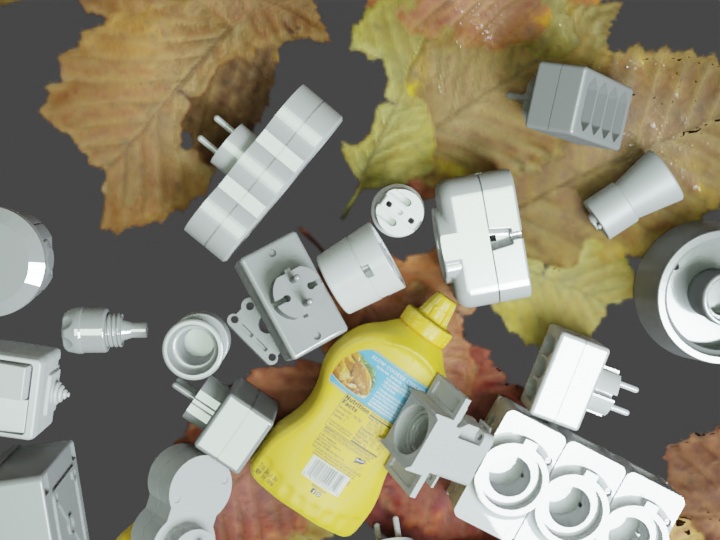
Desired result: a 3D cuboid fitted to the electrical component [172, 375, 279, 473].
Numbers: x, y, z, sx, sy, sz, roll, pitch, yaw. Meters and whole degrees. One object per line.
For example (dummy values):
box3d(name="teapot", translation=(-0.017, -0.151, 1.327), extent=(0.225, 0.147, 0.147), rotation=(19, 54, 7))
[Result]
box3d(name="electrical component", translation=(-0.106, 0.104, 0.798), extent=(0.077, 0.065, 0.047), rotation=(35, 94, -3))

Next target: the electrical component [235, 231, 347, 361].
box3d(name="electrical component", translation=(-0.047, 0.018, 0.778), extent=(0.047, 0.076, 0.083), rotation=(-29, 90, -15))

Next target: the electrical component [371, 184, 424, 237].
box3d(name="electrical component", translation=(0.029, -0.043, 0.795), extent=(0.040, 0.046, 0.040), rotation=(0, 96, -1))

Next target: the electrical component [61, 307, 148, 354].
box3d(name="electrical component", translation=(-0.191, 0.045, 0.807), extent=(0.061, 0.035, 0.035), rotation=(0, 96, -3))

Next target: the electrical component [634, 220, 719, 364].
box3d(name="electrical component", translation=(0.265, 0.018, 0.797), extent=(0.108, 0.060, 0.108), rotation=(0, 95, -1))

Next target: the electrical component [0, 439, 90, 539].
box3d(name="electrical component", translation=(-0.237, 0.190, 0.783), extent=(0.056, 0.108, 0.108), rotation=(-8, 96, -3))

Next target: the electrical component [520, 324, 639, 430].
box3d(name="electrical component", translation=(0.171, 0.086, 0.809), extent=(0.077, 0.047, 0.065), rotation=(21, 95, -3))

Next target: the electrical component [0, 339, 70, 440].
box3d(name="electrical component", translation=(-0.266, 0.087, 0.796), extent=(0.096, 0.061, 0.061), rotation=(8, 95, -2))

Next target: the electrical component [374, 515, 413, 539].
box3d(name="electrical component", translation=(0.026, 0.228, 0.817), extent=(0.077, 0.043, 0.079), rotation=(-28, 57, 31))

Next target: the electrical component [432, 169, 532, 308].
box3d(name="electrical component", translation=(0.087, -0.023, 0.794), extent=(0.059, 0.053, 0.095), rotation=(-10, 96, 0))

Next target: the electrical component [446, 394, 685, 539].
box3d(name="electrical component", translation=(0.154, 0.172, 0.810), extent=(0.150, 0.061, 0.089), rotation=(28, 95, -3))

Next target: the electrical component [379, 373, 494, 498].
box3d(name="electrical component", translation=(0.057, 0.122, 0.772), extent=(0.064, 0.042, 0.081), rotation=(24, 99, -33))

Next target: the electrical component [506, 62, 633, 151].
box3d(name="electrical component", translation=(0.143, -0.121, 0.781), extent=(0.076, 0.083, 0.047), rotation=(16, 97, 36))

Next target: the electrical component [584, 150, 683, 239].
box3d(name="electrical component", translation=(0.201, -0.053, 0.800), extent=(0.065, 0.044, 0.044), rotation=(-34, 95, 7))

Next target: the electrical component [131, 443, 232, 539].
box3d(name="electrical component", translation=(-0.130, 0.203, 0.789), extent=(0.052, 0.074, 0.138), rotation=(20, 85, -36))

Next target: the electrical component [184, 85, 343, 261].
box3d(name="electrical component", translation=(-0.084, -0.081, 0.787), extent=(0.074, 0.052, 0.138), rotation=(40, 94, -4))

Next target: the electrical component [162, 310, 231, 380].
box3d(name="electrical component", translation=(-0.120, 0.055, 0.798), extent=(0.045, 0.055, 0.045), rotation=(0, 95, -1))

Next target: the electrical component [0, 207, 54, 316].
box3d(name="electrical component", translation=(-0.267, -0.008, 0.792), extent=(0.080, 0.051, 0.080), rotation=(0, 96, -1))

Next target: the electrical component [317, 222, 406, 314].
box3d(name="electrical component", translation=(0.000, 0.000, 0.796), extent=(0.047, 0.055, 0.055), rotation=(-29, 95, 6))
